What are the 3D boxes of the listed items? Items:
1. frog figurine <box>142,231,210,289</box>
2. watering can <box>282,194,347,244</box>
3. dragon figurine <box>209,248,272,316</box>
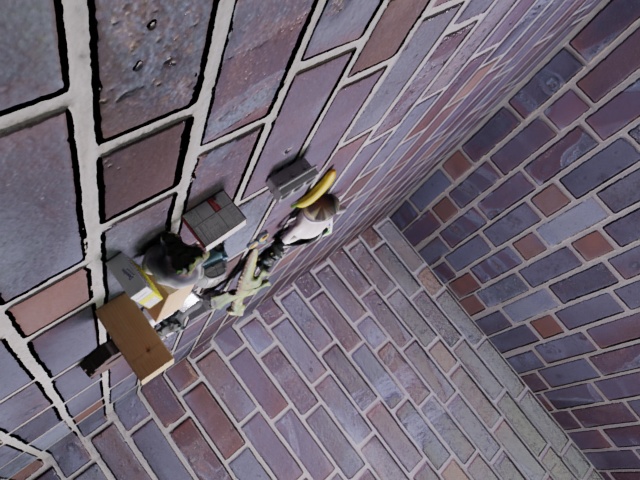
[{"bbox_3d":[-0.333,0.059,1.162,0.137,0.125,0.157,7,156,-30],"label":"frog figurine"},{"bbox_3d":[0.006,-0.094,1.877,0.352,0.105,0.220,-32,169,-35],"label":"watering can"},{"bbox_3d":[-0.314,0.183,1.957,0.245,0.123,0.401,-40,157,-20],"label":"dragon figurine"}]
